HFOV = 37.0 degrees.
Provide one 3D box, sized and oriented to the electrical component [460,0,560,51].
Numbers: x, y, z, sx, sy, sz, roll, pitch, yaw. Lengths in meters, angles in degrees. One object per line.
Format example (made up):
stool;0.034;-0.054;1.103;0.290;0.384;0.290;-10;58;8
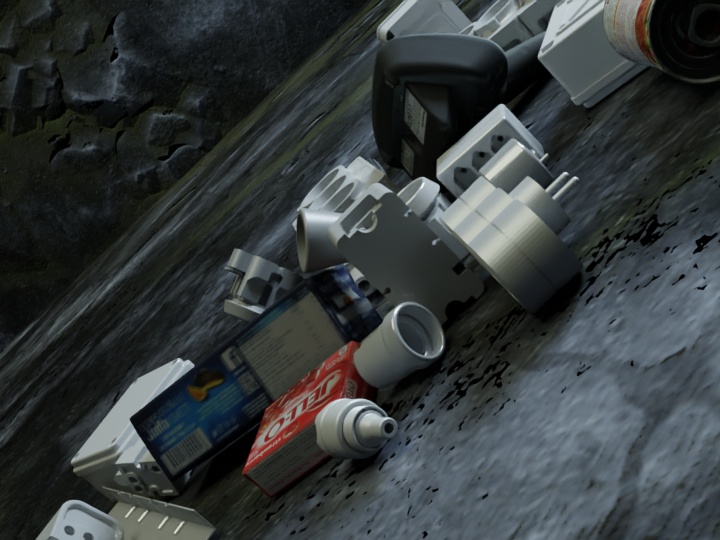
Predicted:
electrical component;0.145;-0.217;0.991;0.150;0.062;0.089;-36;17;34

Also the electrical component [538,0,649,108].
electrical component;0.193;-0.187;0.784;0.109;0.056;0.108;-35;18;35

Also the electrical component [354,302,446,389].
electrical component;0.023;0.047;0.655;0.046;0.040;0.040;-41;14;41

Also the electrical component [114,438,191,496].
electrical component;-0.157;0.148;0.863;0.066;0.048;0.055;-9;31;30

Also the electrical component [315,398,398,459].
electrical component;0.001;0.090;0.609;0.035;0.035;0.061;-53;18;-25

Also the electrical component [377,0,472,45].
electrical component;0.081;-0.227;1.096;0.078;0.113;0.057;-44;17;6

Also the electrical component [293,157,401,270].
electrical component;-0.007;-0.046;0.947;0.089;0.062;0.150;-45;14;2

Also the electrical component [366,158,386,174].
electrical component;0.000;-0.087;1.089;0.046;0.040;0.040;-31;19;27

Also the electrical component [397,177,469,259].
electrical component;0.049;-0.032;0.764;0.048;0.055;0.066;-38;16;27

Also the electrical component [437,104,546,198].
electrical component;0.096;-0.086;0.798;0.066;0.047;0.076;-41;15;19

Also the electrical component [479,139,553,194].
electrical component;0.094;-0.053;0.726;0.078;0.040;0.040;-45;14;6

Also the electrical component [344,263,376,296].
electrical component;0.000;0.000;0.841;0.048;0.048;0.062;-43;21;12

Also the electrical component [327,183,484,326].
electrical component;0.027;-0.007;0.688;0.050;0.089;0.055;-45;14;2

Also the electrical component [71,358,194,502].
electrical component;-0.188;0.142;0.949;0.109;0.056;0.108;-26;24;52

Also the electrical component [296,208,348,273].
electrical component;-0.008;-0.022;0.731;0.065;0.044;0.044;-4;9;-12

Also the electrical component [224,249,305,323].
electrical component;-0.090;0.022;0.982;0.057;0.078;0.058;-67;17;-6

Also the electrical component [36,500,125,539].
electrical component;-0.217;0.225;0.787;0.059;0.054;0.095;-50;17;26

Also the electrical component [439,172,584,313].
electrical component;0.098;-0.029;0.626;0.074;0.052;0.138;-44;14;5
